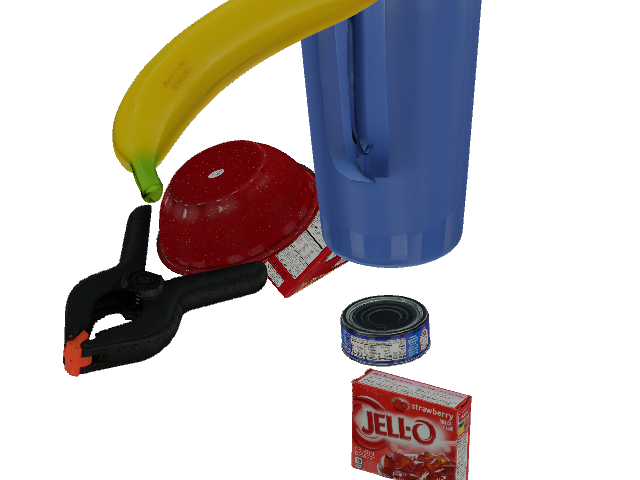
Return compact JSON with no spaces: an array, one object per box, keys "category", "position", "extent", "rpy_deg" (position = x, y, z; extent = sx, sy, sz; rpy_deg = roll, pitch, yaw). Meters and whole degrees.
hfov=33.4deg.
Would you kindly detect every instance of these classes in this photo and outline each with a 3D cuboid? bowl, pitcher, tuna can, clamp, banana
[{"category":"bowl","position":[-0.082,-0.040,0.948],"extent":[0.162,0.055,0.162],"rpy_deg":[-16,36,12]},{"category":"pitcher","position":[0.045,-0.102,0.756],"extent":[0.149,0.243,0.145],"rpy_deg":[-13,28,-20]},{"category":"tuna can","position":[0.062,0.084,1.017],"extent":[0.086,0.034,0.086],"rpy_deg":[-4,23,1]},{"category":"clamp","position":[-0.132,0.033,0.769],"extent":[0.120,0.039,0.171],"rpy_deg":[27,38,26]},{"category":"banana","position":[-0.045,-0.093,0.559],"extent":[0.070,0.197,0.037],"rpy_deg":[32,-27,21]}]

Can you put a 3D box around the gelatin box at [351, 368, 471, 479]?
[{"category":"gelatin box","position":[0.066,0.142,0.790],"extent":[0.089,0.073,0.030],"rpy_deg":[11,22,31]}]

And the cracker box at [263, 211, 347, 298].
[{"category":"cracker box","position":[0.038,-0.041,1.256],"extent":[0.214,0.072,0.163],"rpy_deg":[-48,-12,35]}]
